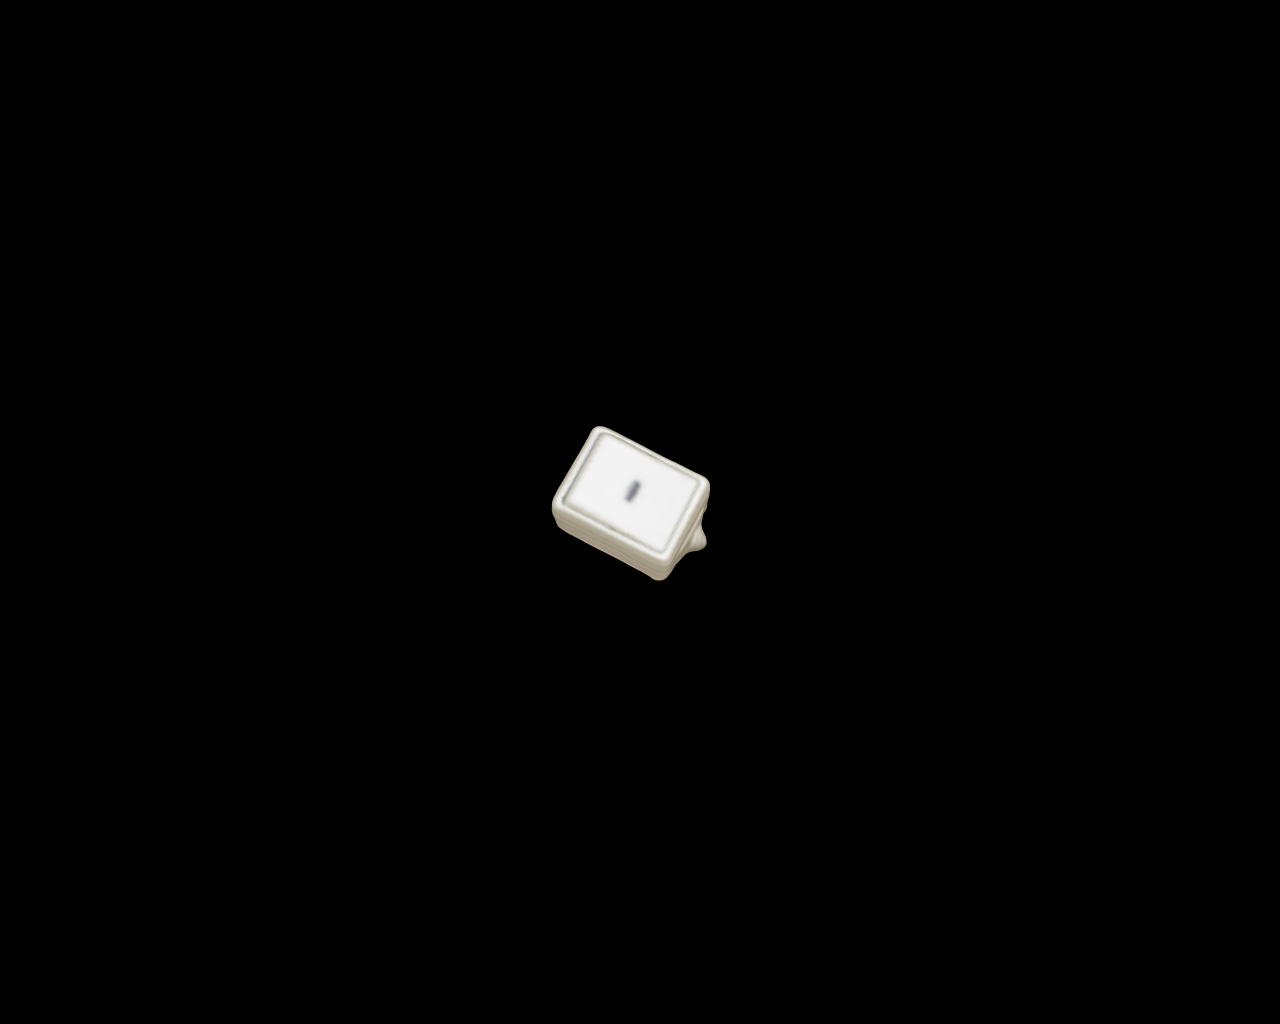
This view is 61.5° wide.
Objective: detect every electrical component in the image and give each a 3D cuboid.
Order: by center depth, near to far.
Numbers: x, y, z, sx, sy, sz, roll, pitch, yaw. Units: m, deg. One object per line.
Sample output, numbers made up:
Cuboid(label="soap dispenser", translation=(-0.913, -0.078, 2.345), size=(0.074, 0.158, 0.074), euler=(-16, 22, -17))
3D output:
Cuboid(label="electrical component", translation=(0.001, -0.003, 0.650), size=(0.096, 0.062, 0.061), euler=(27, -14, 7))
